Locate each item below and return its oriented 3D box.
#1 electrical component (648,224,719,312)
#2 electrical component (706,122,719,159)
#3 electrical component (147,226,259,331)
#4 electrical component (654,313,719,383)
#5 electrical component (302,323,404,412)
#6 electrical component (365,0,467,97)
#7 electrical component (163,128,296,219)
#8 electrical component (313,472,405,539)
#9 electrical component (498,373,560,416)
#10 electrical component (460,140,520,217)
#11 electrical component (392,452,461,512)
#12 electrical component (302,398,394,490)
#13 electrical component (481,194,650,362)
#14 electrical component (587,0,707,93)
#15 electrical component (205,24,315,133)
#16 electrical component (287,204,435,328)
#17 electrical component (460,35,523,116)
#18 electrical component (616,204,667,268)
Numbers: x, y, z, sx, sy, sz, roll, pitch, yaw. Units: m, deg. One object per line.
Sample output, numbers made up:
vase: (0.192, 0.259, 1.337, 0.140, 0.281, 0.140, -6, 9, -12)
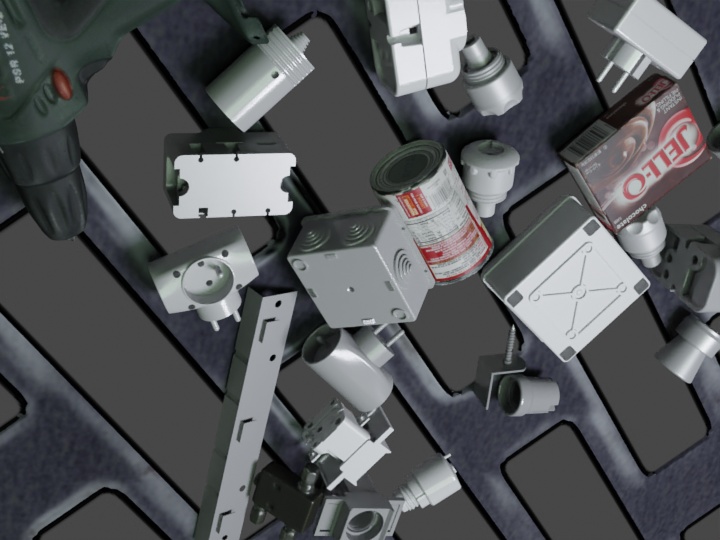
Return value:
electrical component: (0.316, -0.003, 0.979, 0.059, 0.095, 0.053, 1, 117, -21)
electrical component: (0.343, -0.105, 0.965, 0.045, 0.045, 0.055, -42, 123, 5)
electrical component: (-0.118, 0.014, 0.857, 0.077, 0.044, 0.079, -24, 122, -7)
electrical component: (0.324, 0.076, 1.055, 0.045, 0.045, 0.055, 31, 103, -31)
electrical component: (0.003, 0.073, 0.933, 0.079, 0.044, 0.077, -42, 123, 4)
electrical component: (0.042, -0.185, 0.804, 0.059, 0.053, 0.095, -17, 121, -11)
electrical component: (-0.100, -0.074, 0.810, 0.089, 0.055, 0.050, -3, 118, -19)
electrical component: (-0.005, 0.220, 0.998, 0.081, 0.063, 0.042, 8, 115, -26)
electrical component: (0.161, 0.118, 1.021, 0.046, 0.040, 0.040, 4, 115, -28)
electrical component: (0.106, -0.074, 0.894, 0.048, 0.048, 0.062, -10, 127, -16)
electrical component: (0.060, 0.208, 1.030, 0.078, 0.040, 0.040, -31, 123, -3)
electrical component: (-0.014, 0.153, 0.972, 0.081, 0.042, 0.064, -45, 121, 6)
electrical component: (0.183, 0.008, 0.959, 0.109, 0.056, 0.109, -44, 123, 6)
electrical component: (0.223, -0.181, 0.878, 0.083, 0.047, 0.075, 26, 106, -30)
electrical component: (-0.070, -0.144, 0.791, 0.081, 0.043, 0.043, -42, 123, 5)
electrical component: (0.000, 0.000, 0.865, 0.100, 0.048, 0.099, -7, 130, 31)
electrical component: (0.100, -0.156, 0.848, 0.043, 0.043, 0.062, -35, 122, 0)
electrical component: (0.256, -0.030, 0.974, 0.043, 0.043, 0.062, -32, 124, -2)
